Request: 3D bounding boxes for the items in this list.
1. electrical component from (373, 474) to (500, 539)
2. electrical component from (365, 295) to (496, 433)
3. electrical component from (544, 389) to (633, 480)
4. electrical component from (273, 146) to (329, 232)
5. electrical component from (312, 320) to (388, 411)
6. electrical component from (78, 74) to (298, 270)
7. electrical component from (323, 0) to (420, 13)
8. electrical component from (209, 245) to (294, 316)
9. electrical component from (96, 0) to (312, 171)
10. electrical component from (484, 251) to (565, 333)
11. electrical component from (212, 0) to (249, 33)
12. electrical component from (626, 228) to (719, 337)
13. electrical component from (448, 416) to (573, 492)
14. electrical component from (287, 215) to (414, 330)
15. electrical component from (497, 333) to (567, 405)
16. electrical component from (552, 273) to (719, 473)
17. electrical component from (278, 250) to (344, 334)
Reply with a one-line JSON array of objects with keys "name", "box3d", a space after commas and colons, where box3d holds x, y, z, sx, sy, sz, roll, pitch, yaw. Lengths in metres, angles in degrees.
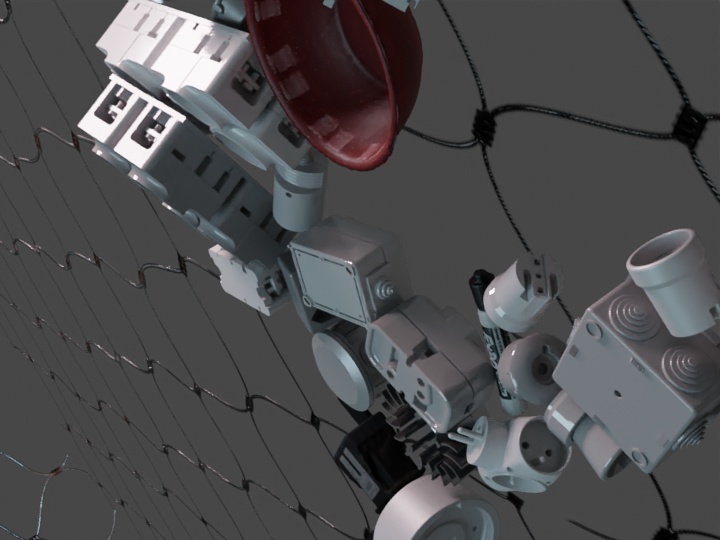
[{"name": "electrical component", "box3d": [0.063, 0.230, 0.947, 0.060, 0.108, 0.108, 38, 149, 49]}, {"name": "electrical component", "box3d": [0.057, 0.068, 0.824, 0.095, 0.059, 0.053, 46, 152, 25]}, {"name": "electrical component", "box3d": [0.154, 0.103, 0.704, 0.055, 0.045, 0.045, 44, 151, 29]}, {"name": "electrical component", "box3d": [-0.048, -0.072, 0.875, 0.043, 0.043, 0.081, 47, 153, 23]}, {"name": "electrical component", "box3d": [-0.002, 0.080, 0.954, 0.080, 0.051, 0.080, 42, 150, 31]}, {"name": "electrical component", "box3d": [-0.143, -0.076, 0.918, 0.105, 0.060, 0.186, 32, 174, 37]}, {"name": "electrical component", "box3d": [0.024, -0.197, 0.572, 0.063, 0.078, 0.121, 28, 153, -4]}, {"name": "electrical component", "box3d": [-0.093, -0.002, 1.020, 0.089, 0.056, 0.050, 24, 139, 50]}, {"name": "electrical component", "box3d": [-0.122, -0.147, 0.853, 0.186, 0.060, 0.105, 29, 171, 46]}, {"name": "electrical component", "box3d": [0.107, 0.013, 0.697, 0.040, 0.040, 0.046, 52, 149, 13]}, {"name": "electrical component", "box3d": [-0.075, -0.187, 0.797, 0.062, 0.048, 0.048, 43, 152, 13]}, {"name": "electrical component", "box3d": [0.171, 0.007, 0.574, 0.046, 0.040, 0.040, 58, 155, -12]}, {"name": "electrical component", "box3d": [0.105, 0.133, 0.800, 0.079, 0.044, 0.077, 19, 156, -10]}, {"name": "electrical component", "box3d": [0.000, 0.000, 0.856, 0.096, 0.061, 0.061, 19, 134, 44]}, {"name": "electrical component", "box3d": [0.115, 0.068, 0.740, 0.048, 0.048, 0.062, 60, 163, -4]}, {"name": "electrical component", "box3d": [0.166, 0.061, 0.631, 0.099, 0.048, 0.099, 47, 153, 22]}, {"name": "electrical component", "box3d": [-0.043, 0.005, 0.948, 0.076, 0.047, 0.065, 51, 162, 56]}]
